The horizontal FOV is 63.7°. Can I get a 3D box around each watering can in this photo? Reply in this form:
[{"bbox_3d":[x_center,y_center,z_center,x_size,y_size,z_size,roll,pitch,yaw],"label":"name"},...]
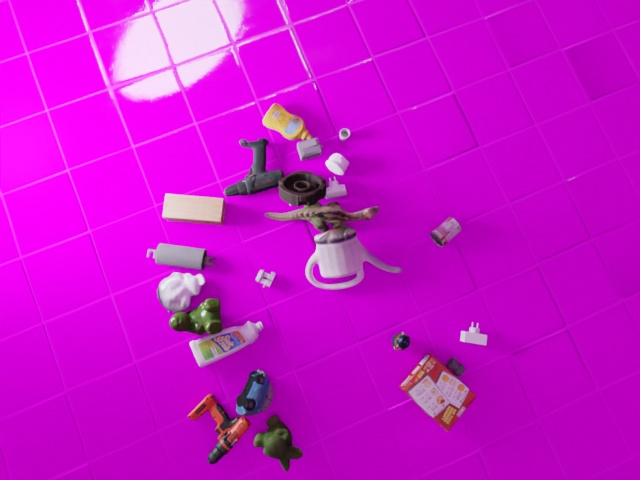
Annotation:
[{"bbox_3d":[0.114,0.060,1.856,0.348,0.105,0.222,-11,103,-2],"label":"watering can"}]

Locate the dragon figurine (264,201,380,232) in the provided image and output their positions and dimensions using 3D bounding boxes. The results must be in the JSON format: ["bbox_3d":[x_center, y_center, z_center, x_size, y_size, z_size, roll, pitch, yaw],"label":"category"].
[{"bbox_3d":[0.006,-0.092,1.827,0.410,0.242,0.122,-2,87,-6],"label":"dragon figurine"}]

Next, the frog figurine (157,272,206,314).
[{"bbox_3d":[-0.482,0.177,1.809,0.159,0.120,0.140,-20,63,5],"label":"frog figurine"}]
